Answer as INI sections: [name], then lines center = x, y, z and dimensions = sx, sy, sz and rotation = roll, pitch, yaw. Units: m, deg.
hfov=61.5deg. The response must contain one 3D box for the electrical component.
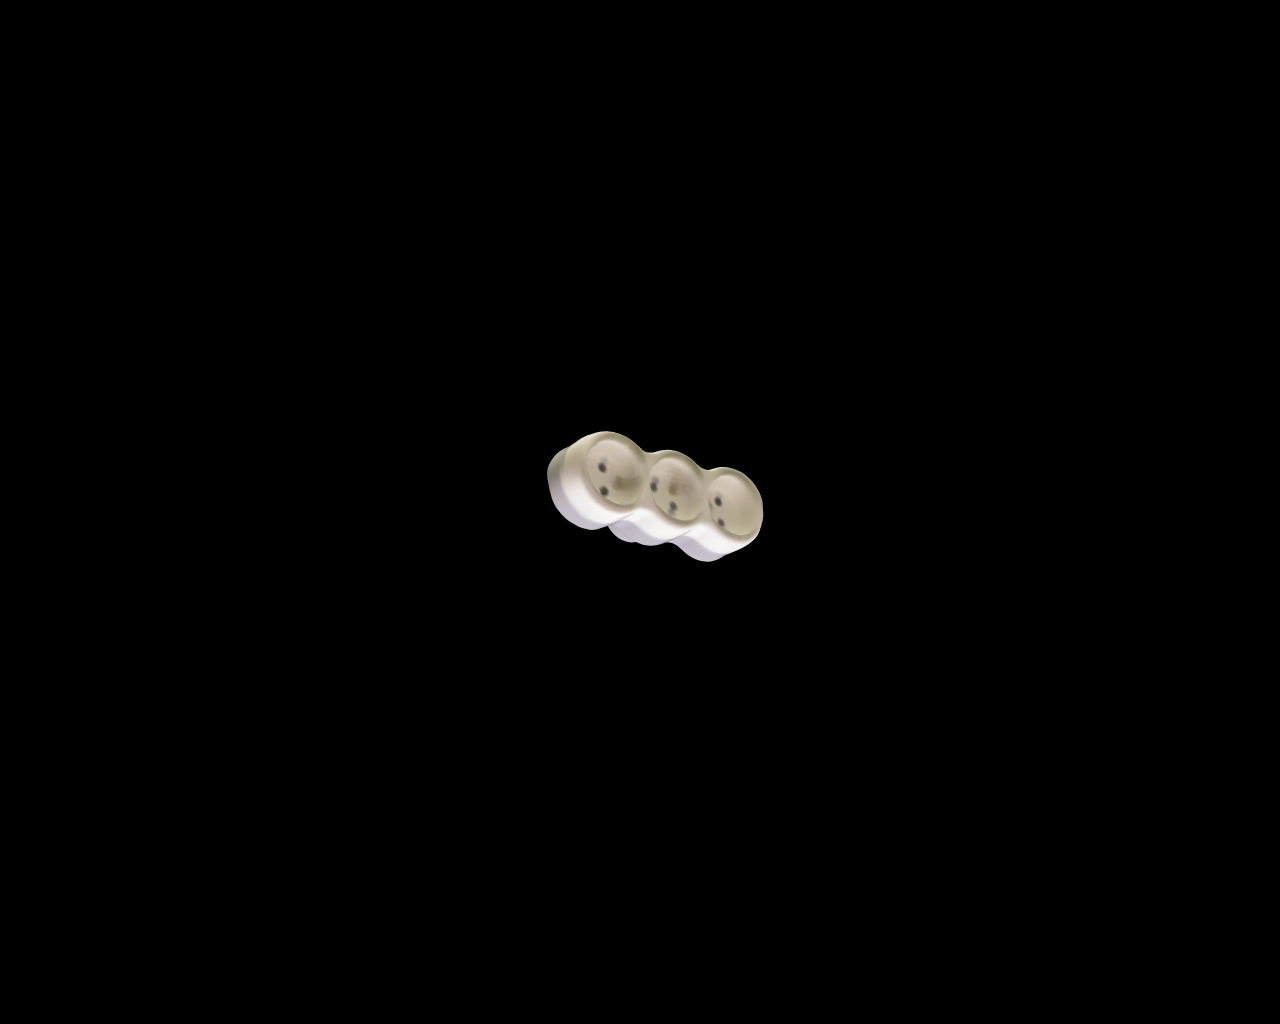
[electrical component]
center = 0.001, -0.003, 0.650
dimensions = 0.138, 0.052, 0.073
rotation = 16, -27, -34
